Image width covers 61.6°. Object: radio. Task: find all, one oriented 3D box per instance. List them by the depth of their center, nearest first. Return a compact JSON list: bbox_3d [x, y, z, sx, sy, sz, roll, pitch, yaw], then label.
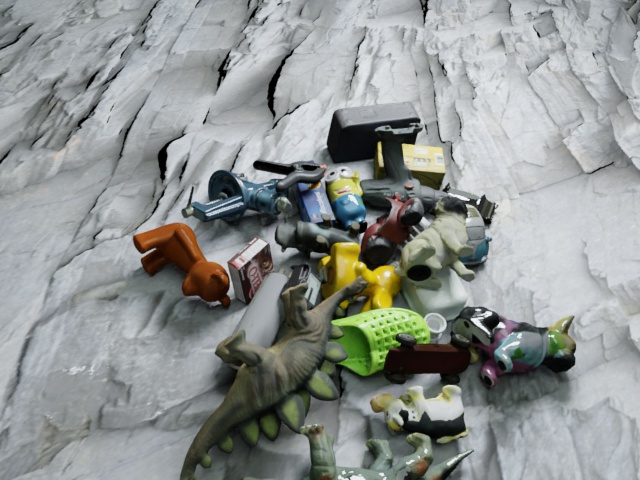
[{"bbox_3d":[0.138,-0.278,1.383,0.230,0.131,0.073,-11,55,-15],"label":"radio"}]

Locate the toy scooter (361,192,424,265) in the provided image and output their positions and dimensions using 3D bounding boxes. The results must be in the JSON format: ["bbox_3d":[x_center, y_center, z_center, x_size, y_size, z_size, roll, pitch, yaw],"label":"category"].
[{"bbox_3d":[0.153,-0.037,1.185,0.075,0.184,0.135,30,27,-22],"label":"toy scooter"}]

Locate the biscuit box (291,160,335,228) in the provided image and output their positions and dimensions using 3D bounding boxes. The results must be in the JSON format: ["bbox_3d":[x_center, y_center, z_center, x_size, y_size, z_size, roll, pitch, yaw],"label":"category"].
[{"bbox_3d":[-0.021,-0.097,1.263,0.063,0.059,0.203,-9,53,-14],"label":"biscuit box"}]

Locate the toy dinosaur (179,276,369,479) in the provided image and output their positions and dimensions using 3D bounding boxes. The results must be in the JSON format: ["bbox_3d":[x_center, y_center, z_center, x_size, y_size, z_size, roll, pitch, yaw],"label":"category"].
[{"bbox_3d":[-0.084,0.232,0.909,0.471,0.105,0.198,-40,89,-12],"label":"toy dinosaur"}]

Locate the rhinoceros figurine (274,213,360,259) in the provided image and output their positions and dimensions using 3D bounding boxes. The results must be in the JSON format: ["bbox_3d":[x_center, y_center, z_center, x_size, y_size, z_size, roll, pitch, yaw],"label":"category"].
[{"bbox_3d":[-0.002,-0.004,1.159,0.190,0.112,0.073,9,66,-16],"label":"rhinoceros figurine"}]

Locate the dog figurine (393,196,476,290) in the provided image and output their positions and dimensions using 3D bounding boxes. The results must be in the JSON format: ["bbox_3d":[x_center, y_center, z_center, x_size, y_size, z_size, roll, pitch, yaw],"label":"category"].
[{"bbox_3d":[0.232,-0.006,1.115,0.172,0.121,0.191,-3,43,2],"label":"dog figurine"}]

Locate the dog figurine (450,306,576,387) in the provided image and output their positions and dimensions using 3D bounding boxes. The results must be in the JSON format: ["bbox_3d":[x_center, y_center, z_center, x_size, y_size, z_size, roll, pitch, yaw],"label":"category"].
[{"bbox_3d":[0.393,0.188,1.056,0.219,0.108,0.192,-17,52,-24],"label":"dog figurine"}]

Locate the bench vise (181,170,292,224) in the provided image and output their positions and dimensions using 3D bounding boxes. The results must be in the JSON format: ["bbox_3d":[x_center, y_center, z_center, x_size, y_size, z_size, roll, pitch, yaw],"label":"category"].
[{"bbox_3d":[-0.186,-0.081,1.179,0.224,0.128,0.240,33,36,28],"label":"bench vise"}]

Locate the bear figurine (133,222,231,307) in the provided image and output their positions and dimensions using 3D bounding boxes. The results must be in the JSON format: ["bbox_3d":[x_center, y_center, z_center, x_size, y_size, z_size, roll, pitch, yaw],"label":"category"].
[{"bbox_3d":[-0.268,0.061,1.073,0.132,0.120,0.196,-27,64,-21],"label":"bear figurine"}]

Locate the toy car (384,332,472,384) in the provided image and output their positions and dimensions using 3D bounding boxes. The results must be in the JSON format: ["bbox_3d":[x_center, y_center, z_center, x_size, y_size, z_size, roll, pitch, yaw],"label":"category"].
[{"bbox_3d":[0.196,0.215,0.986,0.202,0.089,0.053,7,14,-30],"label":"toy car"}]

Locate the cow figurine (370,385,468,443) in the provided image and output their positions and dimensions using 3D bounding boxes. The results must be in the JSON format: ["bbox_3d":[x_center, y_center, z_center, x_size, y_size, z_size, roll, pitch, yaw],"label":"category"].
[{"bbox_3d":[0.175,0.313,0.953,0.167,0.068,0.098,-2,57,-7],"label":"cow figurine"}]

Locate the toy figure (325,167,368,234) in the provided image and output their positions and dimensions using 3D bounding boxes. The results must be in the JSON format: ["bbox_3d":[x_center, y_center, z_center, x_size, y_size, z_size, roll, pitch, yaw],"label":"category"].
[{"bbox_3d":[0.058,-0.089,1.255,0.082,0.089,0.180,-5,60,-24],"label":"toy figure"}]

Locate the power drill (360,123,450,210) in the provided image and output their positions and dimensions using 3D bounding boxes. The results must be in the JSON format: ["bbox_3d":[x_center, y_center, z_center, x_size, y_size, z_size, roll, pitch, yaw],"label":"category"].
[{"bbox_3d":[0.207,-0.169,1.270,0.232,0.207,0.086,-2,26,3],"label":"power drill"}]

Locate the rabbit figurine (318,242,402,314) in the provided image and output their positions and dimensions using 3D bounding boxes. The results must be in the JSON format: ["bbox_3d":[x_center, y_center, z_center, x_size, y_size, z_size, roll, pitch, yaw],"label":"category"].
[{"bbox_3d":[0.097,0.088,1.098,0.173,0.122,0.162,5,51,-27],"label":"rabbit figurine"}]

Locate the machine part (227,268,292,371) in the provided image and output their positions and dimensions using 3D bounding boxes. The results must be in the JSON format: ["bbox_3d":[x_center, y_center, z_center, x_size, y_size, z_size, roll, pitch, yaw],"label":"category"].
[{"bbox_3d":[-0.107,0.149,1.043,0.079,0.079,0.243,20,51,9],"label":"machine part"}]

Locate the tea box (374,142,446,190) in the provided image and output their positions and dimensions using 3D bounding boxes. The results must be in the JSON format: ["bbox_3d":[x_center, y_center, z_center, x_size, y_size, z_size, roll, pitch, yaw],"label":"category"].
[{"bbox_3d":[0.224,-0.186,1.359,0.170,0.068,0.098,6,50,-1],"label":"tea box"}]

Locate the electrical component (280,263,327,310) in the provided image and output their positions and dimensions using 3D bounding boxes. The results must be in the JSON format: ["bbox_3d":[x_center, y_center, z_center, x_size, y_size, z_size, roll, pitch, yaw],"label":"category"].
[{"bbox_3d":[-0.036,0.112,1.039,0.048,0.074,0.119,-12,48,39],"label":"electrical component"}]

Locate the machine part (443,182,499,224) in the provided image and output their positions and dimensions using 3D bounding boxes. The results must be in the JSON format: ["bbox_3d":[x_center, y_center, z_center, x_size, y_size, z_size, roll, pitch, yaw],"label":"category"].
[{"bbox_3d":[0.364,-0.090,1.318,0.139,0.039,0.084,26,58,12],"label":"machine part"}]

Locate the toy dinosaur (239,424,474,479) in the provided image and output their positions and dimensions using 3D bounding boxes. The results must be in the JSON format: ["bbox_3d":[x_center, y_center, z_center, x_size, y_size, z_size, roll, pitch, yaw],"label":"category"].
[{"bbox_3d":[0.068,0.400,0.842,0.405,0.131,0.192,7,63,-7],"label":"toy dinosaur"}]

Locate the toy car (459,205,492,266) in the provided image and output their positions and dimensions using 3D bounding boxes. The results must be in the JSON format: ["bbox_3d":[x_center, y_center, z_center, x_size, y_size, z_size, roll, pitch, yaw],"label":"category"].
[{"bbox_3d":[0.329,-0.026,1.221,0.109,0.102,0.162,-2,53,-10],"label":"toy car"}]
